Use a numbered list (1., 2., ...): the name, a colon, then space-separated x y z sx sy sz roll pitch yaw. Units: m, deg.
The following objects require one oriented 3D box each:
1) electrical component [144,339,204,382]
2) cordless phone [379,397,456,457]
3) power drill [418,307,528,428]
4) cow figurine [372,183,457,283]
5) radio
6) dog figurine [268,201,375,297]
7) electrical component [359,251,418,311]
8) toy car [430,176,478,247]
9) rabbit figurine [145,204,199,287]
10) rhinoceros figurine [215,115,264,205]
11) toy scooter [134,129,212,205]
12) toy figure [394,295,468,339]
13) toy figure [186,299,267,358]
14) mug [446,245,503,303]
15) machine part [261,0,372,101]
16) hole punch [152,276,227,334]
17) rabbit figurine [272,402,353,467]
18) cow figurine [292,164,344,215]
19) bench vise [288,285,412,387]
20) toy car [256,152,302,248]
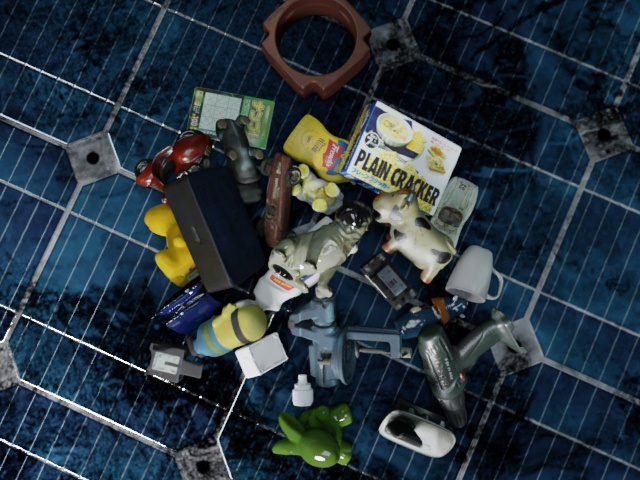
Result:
1. electrical component: -0.300 0.256 1.125 0.119 0.048 0.074 9 87 1
2. cordless phone: 0.199 0.379 1.043 0.147 0.184 0.088 23 82 2
3. power drill: 0.312 0.248 1.099 0.207 0.086 0.231 -30 104 2
4. cow figurine: 0.183 -0.022 1.056 0.195 0.085 0.127 40 119 -4
5. radio: -0.201 -0.026 1.054 0.073 0.131 0.229 -14 102 32
6. dog figurine: 0.001 0.000 1.063 0.173 0.121 0.190 16 57 31
7. electrical component: 0.137 0.082 1.088 0.058 0.134 0.115 -42 89 -1
8. toy car: 0.267 -0.035 1.133 0.073 0.056 0.201 25 87 2
9. rabbit figurine: -0.291 -0.015 1.114 0.162 0.121 0.173 -42 70 -5
10. rhinoceros figurine: -0.171 -0.167 1.121 0.073 0.112 0.190 -16 85 -29
11. toy scooter: -0.299 -0.145 1.123 0.184 0.075 0.135 -29 54 3
12. toy figure: 0.232 0.155 1.120 0.154 0.064 0.058 -23 50 -5
13. toy figure: -0.186 0.187 1.093 0.180 0.082 0.089 -34 82 18
14. mug: 0.328 0.071 1.114 0.110 0.080 0.107 18 78 8
15. machine part: -0.007 -0.418 1.148 0.201 0.087 0.201 -42 86 -1
16. hole punch: -0.261 0.138 1.104 0.142 0.116 0.092 -34 95 -1
17. rabbit figurine: -0.008 0.381 1.052 0.159 0.170 0.121 11 86 1
18. cow figurine: -0.025 -0.113 1.133 0.167 0.098 0.068 34 93 22
19. bench vise: 0.063 0.194 1.079 0.241 0.129 0.223 1 94 18
20. toy car: -0.088 -0.076 1.093 0.089 0.053 0.201 30 125 37
